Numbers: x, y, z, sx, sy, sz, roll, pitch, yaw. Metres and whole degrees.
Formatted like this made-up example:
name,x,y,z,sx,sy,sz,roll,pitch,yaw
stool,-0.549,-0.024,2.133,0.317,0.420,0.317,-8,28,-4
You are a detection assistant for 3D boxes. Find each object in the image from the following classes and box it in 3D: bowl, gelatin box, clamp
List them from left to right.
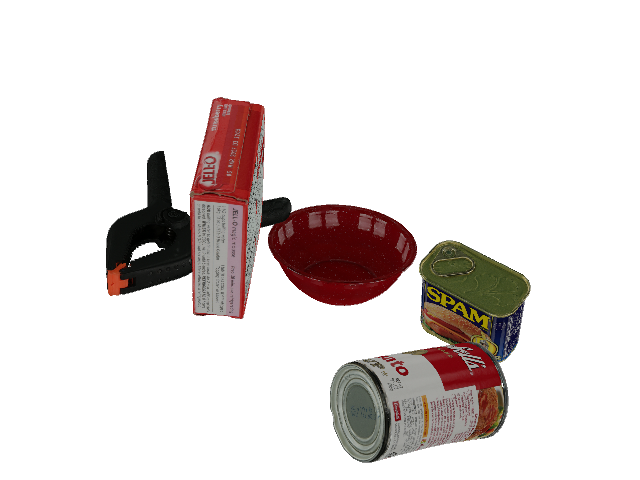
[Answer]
name,x,y,z,sx,sy,sz,roll,pitch,yaw
clamp,-0.149,-0.017,1.037,0.165,0.036,0.209,25,40,23
gelatin box,-0.048,-0.016,0.546,0.030,0.073,0.089,6,-44,1
bowl,0.022,0.023,1.166,0.162,0.055,0.162,3,32,-2

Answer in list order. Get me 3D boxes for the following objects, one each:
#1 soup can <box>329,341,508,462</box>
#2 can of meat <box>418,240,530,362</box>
name,x,y,z,sx,sy,sz,roll,pitch,yaw
soup can,0.065,0.108,0.719,0.102,0.068,0.069,-5,3,-32
can of meat,0.143,0.061,1.014,0.102,0.084,0.057,28,56,25
